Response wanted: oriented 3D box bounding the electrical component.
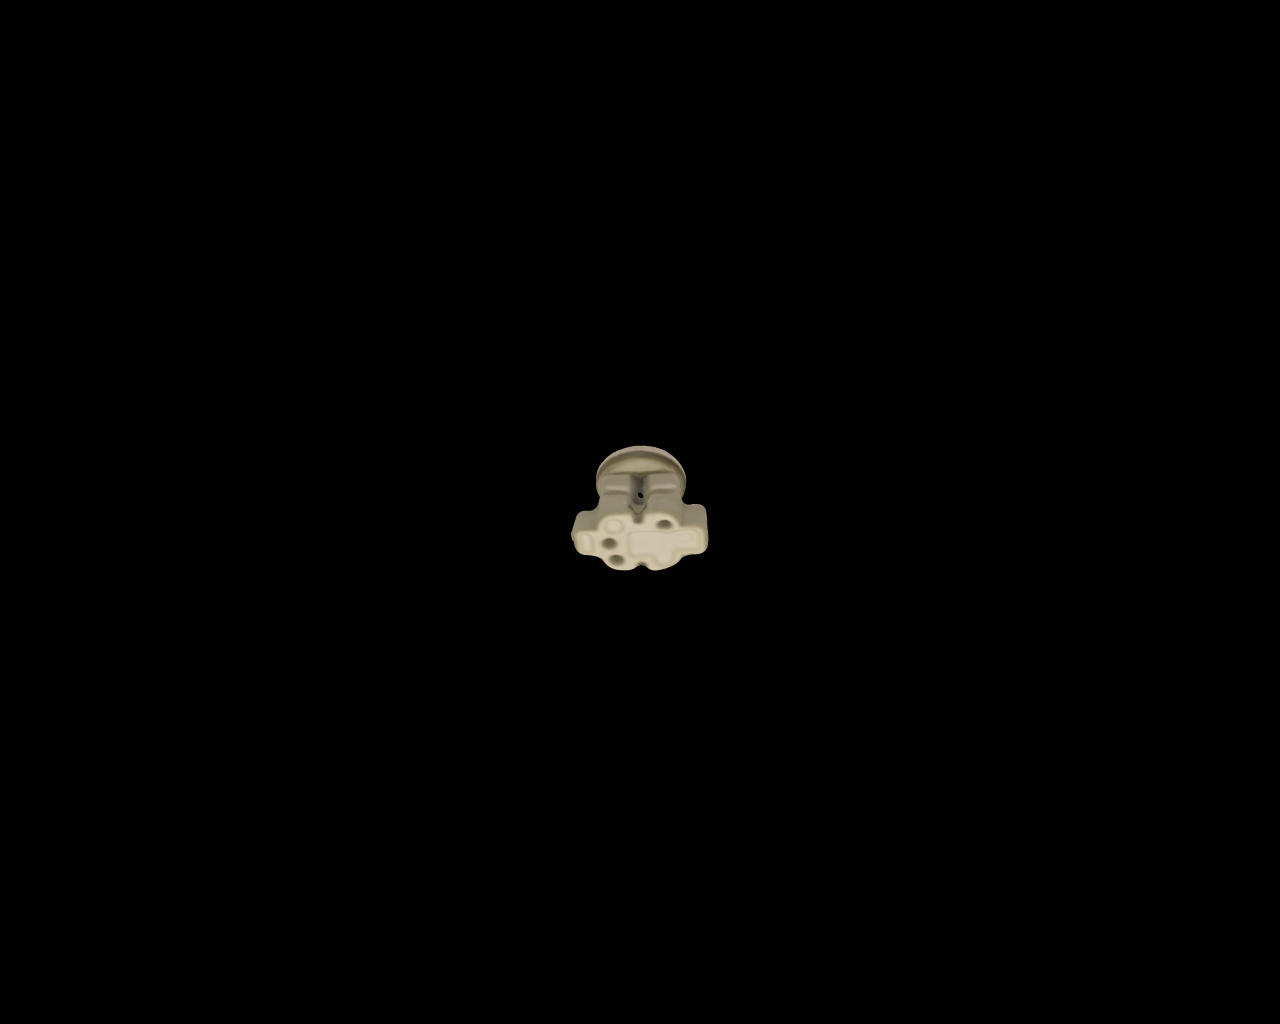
[{"bbox_3d":[0.001,-0.003,0.650,0.078,0.057,0.057,-2,-43,2],"label":"electrical component"}]
